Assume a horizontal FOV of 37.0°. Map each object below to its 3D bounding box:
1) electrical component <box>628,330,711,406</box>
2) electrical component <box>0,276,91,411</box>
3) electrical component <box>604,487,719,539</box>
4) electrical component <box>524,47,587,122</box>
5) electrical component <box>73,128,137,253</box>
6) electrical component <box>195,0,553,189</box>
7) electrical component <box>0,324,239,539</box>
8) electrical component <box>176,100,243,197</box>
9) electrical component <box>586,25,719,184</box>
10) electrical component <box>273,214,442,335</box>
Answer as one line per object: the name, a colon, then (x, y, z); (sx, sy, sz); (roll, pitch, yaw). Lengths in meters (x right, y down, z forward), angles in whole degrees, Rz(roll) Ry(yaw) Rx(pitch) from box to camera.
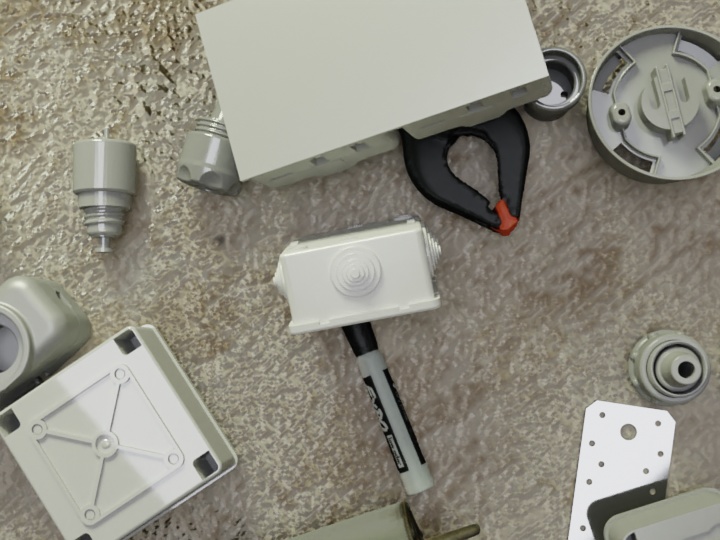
electrical component: (0.190, 0.059, 0.648); (0.048, 0.062, 0.048); (0, 86, 5)
electrical component: (-0.226, 0.050, 0.682); (0.095, 0.059, 0.053); (-42, 84, 1)
electrical component: (0.200, 0.194, 0.638); (0.078, 0.057, 0.113); (-18, 86, 1)
electrical component: (0.119, -0.114, 0.674); (0.040, 0.046, 0.040); (0, 86, 4)
electrical component: (-0.165, -0.050, 0.694); (0.040, 0.040, 0.078); (-1, 86, 4)
electrical component: (0.010, -0.128, 0.643); (0.186, 0.060, 0.105); (-17, 83, 13)
electrical component: (-0.151, 0.106, 0.674); (0.109, 0.056, 0.108); (-34, 84, 1)
electrical component: (-0.090, -0.081, 0.690); (0.043, 0.043, 0.062); (15, 86, 5)
electrical component: (0.188, -0.099, 0.658); (0.099, 0.064, 0.099); (0, 86, 4)
electrical component: (0.000, 0.000, 0.650); (0.100, 0.099, 0.048); (-11, 98, 4)
